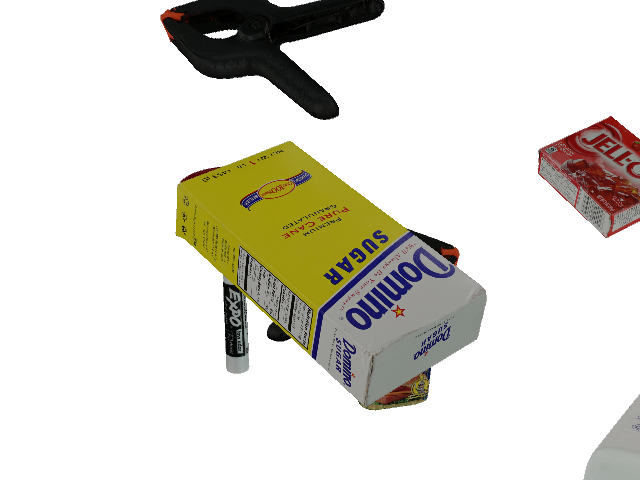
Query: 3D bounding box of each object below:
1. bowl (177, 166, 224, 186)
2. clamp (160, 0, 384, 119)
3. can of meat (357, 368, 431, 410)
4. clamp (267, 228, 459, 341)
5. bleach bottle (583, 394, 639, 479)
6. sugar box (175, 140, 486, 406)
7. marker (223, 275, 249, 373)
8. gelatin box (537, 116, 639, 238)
[{"bbox_3d":[-0.096,-0.038,1.317,0.162,0.055,0.162,4,25,-2],"label":"bowl"},{"bbox_3d":[-0.037,-0.161,0.821,0.172,0.120,0.039,22,-32,20],"label":"clamp"},{"bbox_3d":[0.096,0.170,1.400,0.102,0.084,0.057,-4,25,-19],"label":"can of meat"},{"bbox_3d":[0.035,0.033,1.059,0.210,0.164,0.036,2,-40,-4],"label":"clamp"},{"bbox_3d":[0.248,0.102,0.628,0.103,0.068,0.250,18,30,32],"label":"bleach bottle"},{"bbox_3d":[0.002,0.011,0.624,0.093,0.048,0.176,-26,47,-34],"label":"sugar box"},{"bbox_3d":[-0.068,0.049,0.847,0.020,0.121,0.020,-1,23,0],"label":"marker"},{"bbox_3d":[0.224,-0.052,0.828,0.073,0.030,0.089,-24,50,-17],"label":"gelatin box"}]
